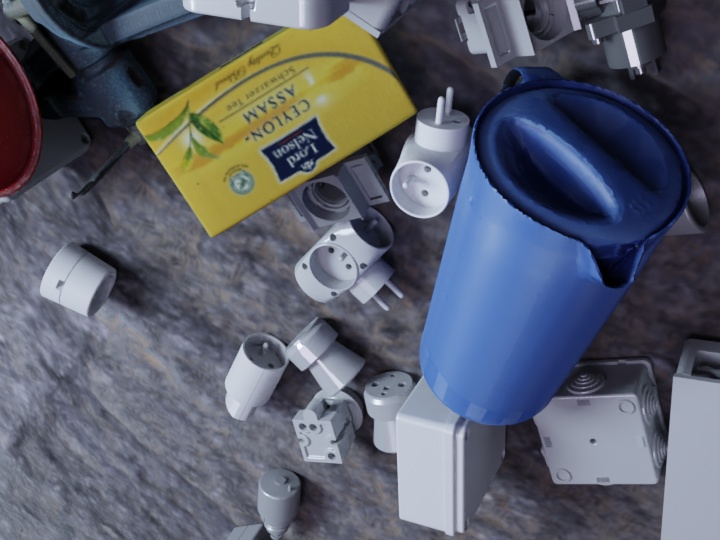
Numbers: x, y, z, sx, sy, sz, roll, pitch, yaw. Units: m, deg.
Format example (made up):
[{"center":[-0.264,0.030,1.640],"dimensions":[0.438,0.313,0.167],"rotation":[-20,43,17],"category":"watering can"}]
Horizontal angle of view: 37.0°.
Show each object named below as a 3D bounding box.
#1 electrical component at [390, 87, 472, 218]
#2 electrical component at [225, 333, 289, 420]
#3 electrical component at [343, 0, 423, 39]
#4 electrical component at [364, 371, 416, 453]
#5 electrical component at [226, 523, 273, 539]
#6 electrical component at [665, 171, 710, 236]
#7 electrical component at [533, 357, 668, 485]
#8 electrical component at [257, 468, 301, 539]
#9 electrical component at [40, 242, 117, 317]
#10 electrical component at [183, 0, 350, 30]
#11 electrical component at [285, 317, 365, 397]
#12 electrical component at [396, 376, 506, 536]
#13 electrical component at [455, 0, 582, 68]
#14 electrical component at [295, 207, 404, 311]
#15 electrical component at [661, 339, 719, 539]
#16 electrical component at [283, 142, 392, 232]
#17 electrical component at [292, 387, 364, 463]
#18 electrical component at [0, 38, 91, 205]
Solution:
[{"center":[0.055,-0.088,0.750],"dimensions":[0.044,0.077,0.079],"rotation":[16,124,17],"category":"electrical component"},{"center":[-0.096,0.098,0.956],"dimensions":[0.043,0.043,0.081],"rotation":[32,128,5],"category":"electrical component"},{"center":[-0.033,-0.239,0.683],"dimensions":[0.186,0.105,0.060],"rotation":[35,127,3],"category":"electrical component"},{"center":[0.029,0.120,0.908],"dimensions":[0.045,0.045,0.055],"rotation":[1,118,25],"category":"electrical component"},{"center":[-0.099,0.287,1.056],"dimensions":[0.077,0.065,0.047],"rotation":[-16,111,32],"category":"electrical component"},{"center":[0.199,-0.039,0.735],"dimensions":[0.065,0.044,0.044],"rotation":[-17,110,37],"category":"electrical component"},{"center":[0.185,0.119,0.831],"dimensions":[0.100,0.048,0.099],"rotation":[-6,116,28],"category":"electrical component"},{"center":[-0.078,0.226,1.025],"dimensions":[0.040,0.040,0.078],"rotation":[17,124,16],"category":"electrical component"},{"center":[-0.253,0.010,0.970],"dimensions":[0.047,0.055,0.055],"rotation":[28,127,3],"category":"electrical component"},{"center":[-0.055,-0.181,0.626],"dimensions":[0.095,0.053,0.059],"rotation":[13,123,18],"category":"electrical component"},{"center":[-0.030,0.073,0.908],"dimensions":[0.055,0.045,0.045],"rotation":[45,127,-5],"category":"electrical component"},{"center":[0.074,0.133,0.855],"dimensions":[0.056,0.108,0.108],"rotation":[11,123,23],"category":"electrical component"},{"center":[0.099,-0.163,0.687],"dimensions":[0.064,0.081,0.042],"rotation":[10,126,55],"category":"electrical component"},{"center":[0.000,0.000,0.850],"dimensions":[0.079,0.044,0.077],"rotation":[43,127,-4],"category":"electrical component"},{"center":[0.284,0.146,0.794],"dimensions":[0.105,0.060,0.186],"rotation":[7,122,21],"category":"electrical component"},{"center":[-0.017,-0.068,0.804],"dimensions":[0.081,0.063,0.042],"rotation":[-11,127,30],"category":"electrical component"},{"center":[-0.026,0.132,0.935],"dimensions":[0.048,0.055,0.066],"rotation":[-1,118,26],"category":"electrical component"},{"center":[-0.294,-0.118,0.878],"dimensions":[0.056,0.108,0.108],"rotation":[-20,109,36],"category":"electrical component"}]
